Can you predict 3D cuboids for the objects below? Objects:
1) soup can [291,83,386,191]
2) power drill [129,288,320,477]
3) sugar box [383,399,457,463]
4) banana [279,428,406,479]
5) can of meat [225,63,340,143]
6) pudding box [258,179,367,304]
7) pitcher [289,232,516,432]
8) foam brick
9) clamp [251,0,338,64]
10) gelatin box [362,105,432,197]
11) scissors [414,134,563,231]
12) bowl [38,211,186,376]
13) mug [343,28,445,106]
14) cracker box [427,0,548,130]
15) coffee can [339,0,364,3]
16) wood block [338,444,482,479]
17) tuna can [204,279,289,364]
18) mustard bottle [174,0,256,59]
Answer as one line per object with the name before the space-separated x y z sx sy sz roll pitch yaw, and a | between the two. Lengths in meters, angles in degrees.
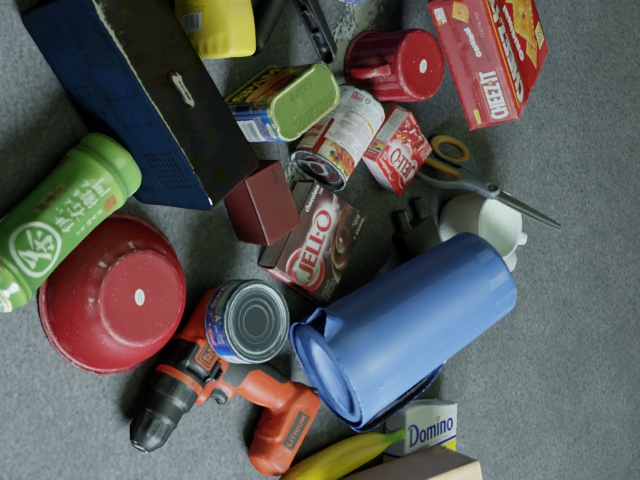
soup can | 0.021 -0.115 1.185 0.068 0.069 0.102 46 63 -33
power drill | -0.095 0.170 1.109 0.187 0.057 0.184 45 64 -34
sugar box | 0.122 0.288 1.316 0.093 0.048 0.176 2 93 -40
banana | 0.010 0.252 1.200 0.197 0.070 0.037 -18 69 -43
can of meat | -0.041 -0.143 1.118 0.102 0.084 0.057 -43 119 -31
pudding box | -0.008 0.002 1.186 0.090 0.039 0.113 34 71 -37
pitcher | 0.099 0.100 1.194 0.242 0.149 0.145 -30 82 -20
foam brick | -0.064 -0.041 1.126 0.052 0.051 0.078 -33 114 -35
clamp | -0.037 -0.271 1.143 0.120 0.039 0.171 -15 98 -46
gelatin box | 0.090 -0.102 1.244 0.073 0.030 0.089 -54 146 -10
scissors | 0.204 -0.075 1.299 0.016 0.202 0.096 103 7 -49
bowl | -0.185 0.054 1.025 0.161 0.055 0.162 -3 94 -41
mug | 0.080 -0.197 1.221 0.117 0.082 0.093 -13 102 -40
cracker box | 0.209 -0.254 1.289 0.164 0.072 0.213 67 29 -23
coffee can | 0.077 -0.320 1.171 0.102 0.141 0.103 -3 95 -41
wood block | 0.078 0.313 1.213 0.205 0.091 0.090 -14 98 -24
tuna can | -0.072 0.082 1.073 0.085 0.034 0.086 4 85 -41
mustard bottle | -0.108 -0.274 1.038 0.058 0.096 0.191 -11 102 -38
